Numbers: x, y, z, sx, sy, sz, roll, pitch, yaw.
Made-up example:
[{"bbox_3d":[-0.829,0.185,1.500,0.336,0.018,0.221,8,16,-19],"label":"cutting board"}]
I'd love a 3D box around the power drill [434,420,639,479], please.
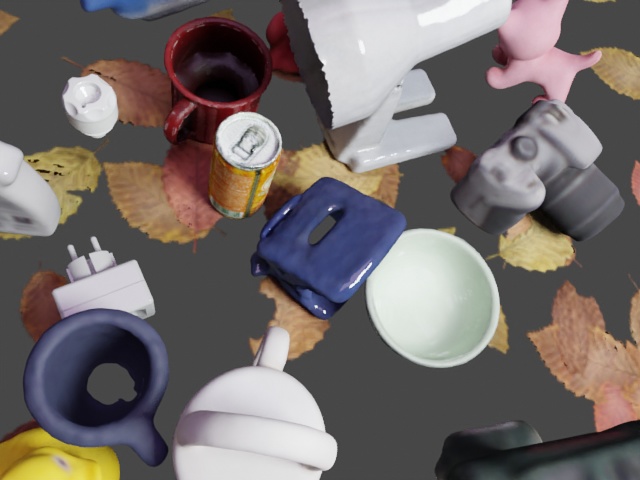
[{"bbox_3d":[0.185,0.171,0.421,0.230,0.208,0.075,-6,72,-16],"label":"power drill"}]

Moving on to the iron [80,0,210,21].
[{"bbox_3d":[-0.131,-0.321,0.552,0.259,0.141,0.118,-31,81,-22],"label":"iron"}]

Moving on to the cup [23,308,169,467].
[{"bbox_3d":[-0.148,0.113,0.417,0.092,0.095,0.117,-37,83,-23],"label":"cup"}]

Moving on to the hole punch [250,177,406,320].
[{"bbox_3d":[0.005,0.002,0.499,0.101,0.091,0.109,40,66,2],"label":"hole punch"}]

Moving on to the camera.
[{"bbox_3d":[0.232,-0.059,0.574,0.137,0.100,0.143,46,67,5],"label":"camera"}]

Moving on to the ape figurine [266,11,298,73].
[{"bbox_3d":[-0.010,-0.208,0.570,0.076,0.092,0.078,-40,84,-23],"label":"ape figurine"}]

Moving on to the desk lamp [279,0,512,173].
[{"bbox_3d":[0.056,-0.153,0.501,0.203,0.213,0.118,-17,76,-19],"label":"desk lamp"}]

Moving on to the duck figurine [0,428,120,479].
[{"bbox_3d":[-0.195,0.167,0.391,0.105,0.086,0.077,1,70,-14],"label":"duck figurine"}]

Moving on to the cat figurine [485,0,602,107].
[{"bbox_3d":[0.239,-0.211,0.621,0.128,0.117,0.067,25,67,-5],"label":"cat figurine"}]

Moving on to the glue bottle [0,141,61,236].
[{"bbox_3d":[-0.241,-0.050,0.409,0.078,0.173,0.037,9,69,-11],"label":"glue bottle"}]

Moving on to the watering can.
[{"bbox_3d":[-0.046,0.144,0.379,0.101,0.194,0.173,-5,72,-16],"label":"watering can"}]
